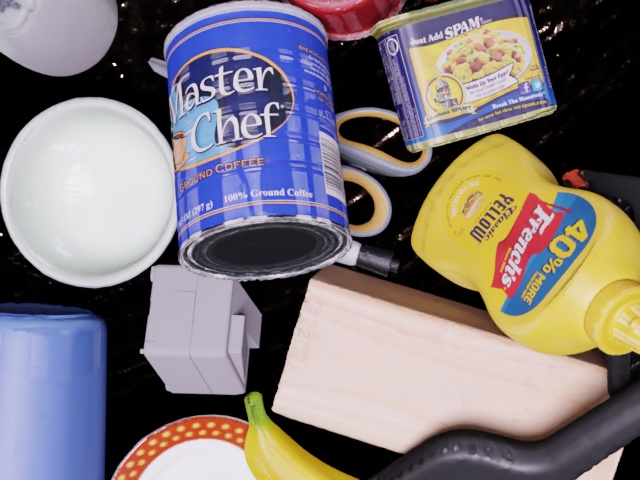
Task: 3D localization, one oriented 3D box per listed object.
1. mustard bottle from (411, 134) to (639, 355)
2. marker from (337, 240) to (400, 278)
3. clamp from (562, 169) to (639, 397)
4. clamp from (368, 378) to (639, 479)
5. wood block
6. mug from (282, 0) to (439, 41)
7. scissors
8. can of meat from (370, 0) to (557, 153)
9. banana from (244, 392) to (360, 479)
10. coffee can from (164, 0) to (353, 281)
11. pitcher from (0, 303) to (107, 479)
[{"bbox_3d":[0.133,0.012,0.623,0.058,0.192,0.096,34,97,-36],"label":"mustard bottle"},{"bbox_3d":[-0.005,0.001,0.721,0.121,0.020,0.020,16,95,6],"label":"marker"},{"bbox_3d":[0.201,0.011,0.632,0.120,0.039,0.171,-26,47,12],"label":"clamp"},{"bbox_3d":[0.122,0.139,0.606,0.210,0.036,0.164,-1,117,16],"label":"clamp"},{"bbox_3d":[0.085,0.090,0.679,0.206,0.090,0.090,17,96,5],"label":"wood block"},{"bbox_3d":[0.023,-0.174,0.675,0.117,0.081,0.093,20,95,6],"label":"mug"},{"bbox_3d":[-0.027,-0.060,0.721,0.202,0.016,0.096,10,92,6],"label":"scissors"},{"bbox_3d":[0.092,-0.108,0.677,0.102,0.057,0.084,-16,93,-6],"label":"can of meat"},{"bbox_3d":[0.027,0.169,0.707,0.197,0.037,0.070,25,136,-4],"label":"banana"},{"bbox_3d":[-0.039,-0.057,0.644,0.103,0.102,0.140,-9,70,7],"label":"coffee can"},{"bbox_3d":[-0.211,0.165,0.697,0.145,0.149,0.243,4,91,6],"label":"pitcher"}]
